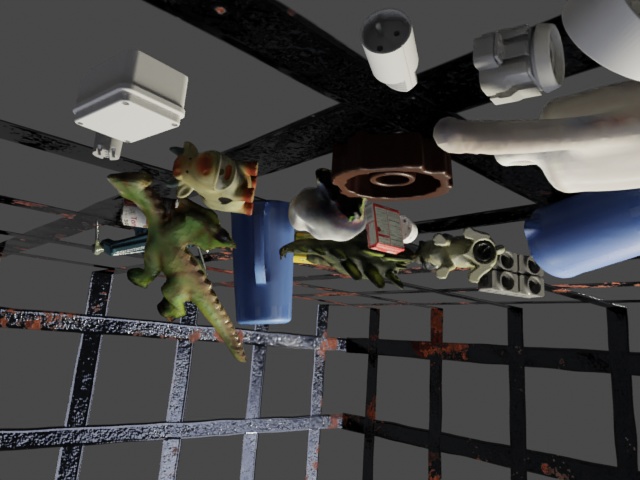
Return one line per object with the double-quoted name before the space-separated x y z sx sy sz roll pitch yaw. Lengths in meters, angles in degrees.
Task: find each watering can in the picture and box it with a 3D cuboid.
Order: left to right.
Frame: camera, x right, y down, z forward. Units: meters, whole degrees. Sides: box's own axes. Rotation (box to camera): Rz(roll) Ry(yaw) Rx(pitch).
"watering can" 0.268 -0.098 0.485 0.223 0.104 0.349 -5 -178 39

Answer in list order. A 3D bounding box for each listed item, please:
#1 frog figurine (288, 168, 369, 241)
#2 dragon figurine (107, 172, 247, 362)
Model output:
"frog figurine" 0.003 -0.044 0.884 0.138 0.124 0.157 -10 166 -37
"dragon figurine" -0.231 0.036 0.929 0.410 0.124 0.238 45 138 0
